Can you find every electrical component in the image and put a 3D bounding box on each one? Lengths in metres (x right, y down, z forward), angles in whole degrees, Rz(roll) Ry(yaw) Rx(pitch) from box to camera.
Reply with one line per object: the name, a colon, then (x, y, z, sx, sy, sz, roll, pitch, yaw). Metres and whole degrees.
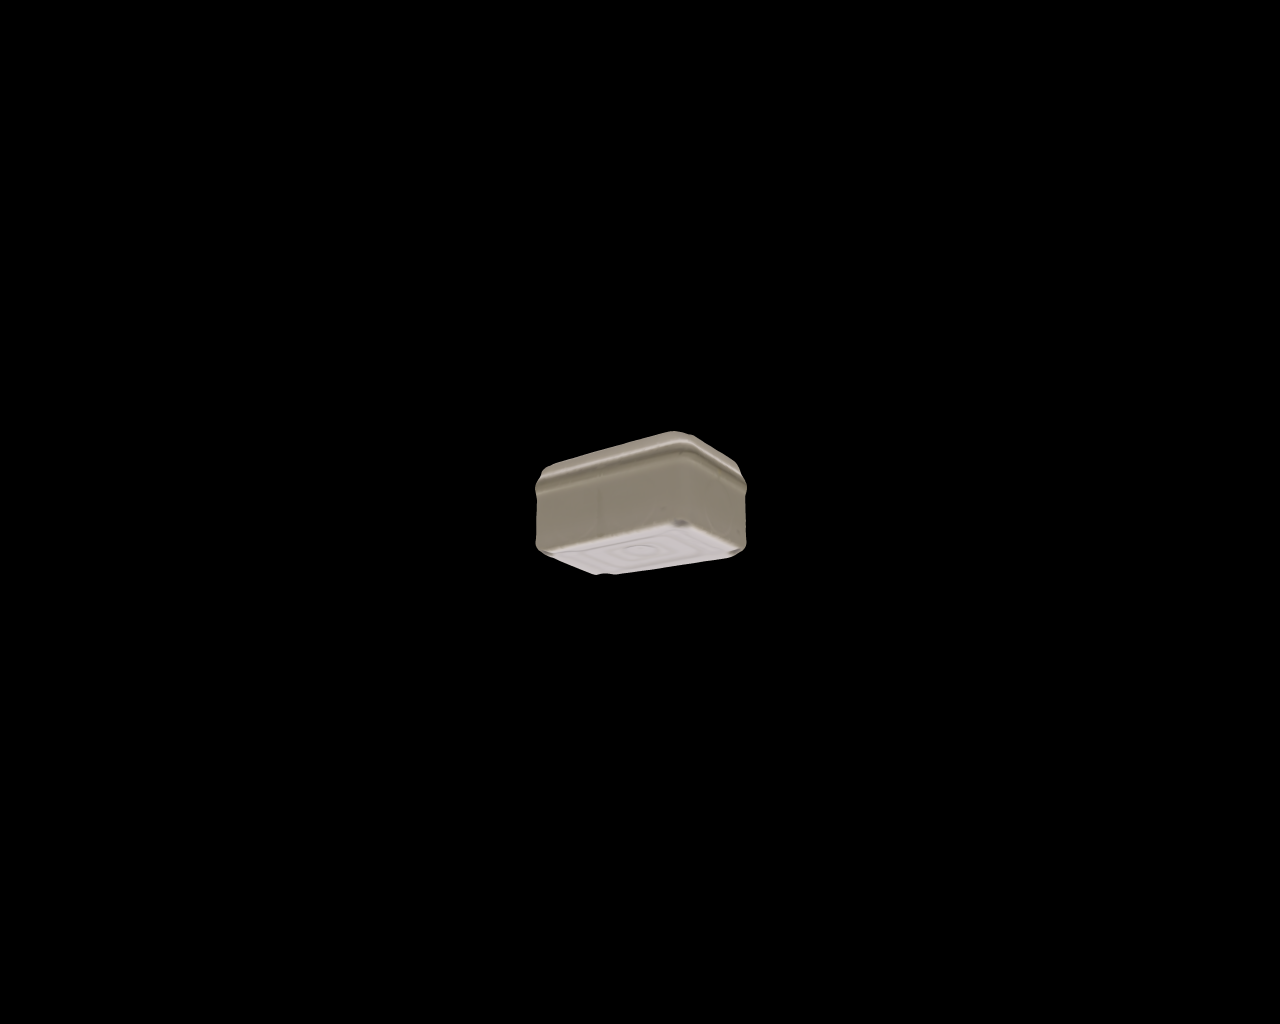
electrical component: (0.001, -0.003, 0.650, 0.113, 0.057, 0.078, -12, -23, 31)
